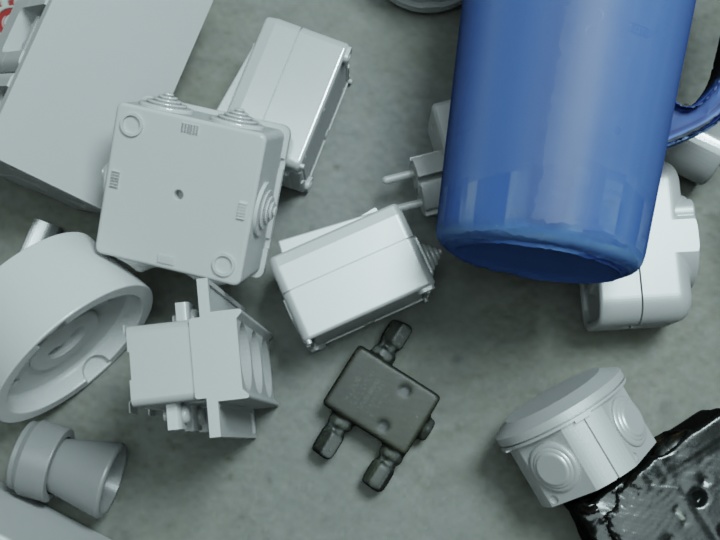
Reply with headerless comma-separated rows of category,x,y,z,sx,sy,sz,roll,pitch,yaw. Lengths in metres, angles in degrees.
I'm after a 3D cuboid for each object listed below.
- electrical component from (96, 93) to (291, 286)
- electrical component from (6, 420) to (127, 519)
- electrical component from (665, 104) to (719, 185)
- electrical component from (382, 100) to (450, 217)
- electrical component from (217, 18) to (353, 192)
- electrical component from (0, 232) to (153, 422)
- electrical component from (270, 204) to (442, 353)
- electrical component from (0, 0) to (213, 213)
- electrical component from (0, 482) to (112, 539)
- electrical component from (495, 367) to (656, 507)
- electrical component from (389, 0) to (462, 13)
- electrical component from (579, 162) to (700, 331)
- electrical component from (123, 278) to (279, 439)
electrical component,-0.092,-0.044,0.591,0.100,0.048,0.099,13,102,7
electrical component,-0.168,0.114,0.618,0.055,0.045,0.045,16,81,3
electrical component,0.188,-0.083,0.652,0.078,0.040,0.040,26,82,4
electrical component,0.052,-0.054,0.644,0.076,0.047,0.083,-15,81,-2
electrical component,-0.049,-0.093,0.643,0.061,0.061,0.096,21,81,3
electrical component,-0.178,0.026,0.603,0.108,0.108,0.060,-44,77,-6
electrical component,0.000,0.000,0.628,0.096,0.061,0.061,-24,81,-4
electrical component,-0.162,-0.118,0.631,0.089,0.062,0.150,28,79,-38
electrical component,-0.194,0.159,0.578,0.109,0.108,0.056,26,84,4
electrical component,0.121,0.092,0.604,0.080,0.080,0.051,-30,87,-5
electrical component,0.043,-0.205,0.667,0.080,0.051,0.080,0,81,0
electrical component,0.162,-0.014,0.634,0.059,0.053,0.095,-3,81,-1
electrical component,-0.085,0.054,0.589,0.063,0.121,0.078,-7,81,2
